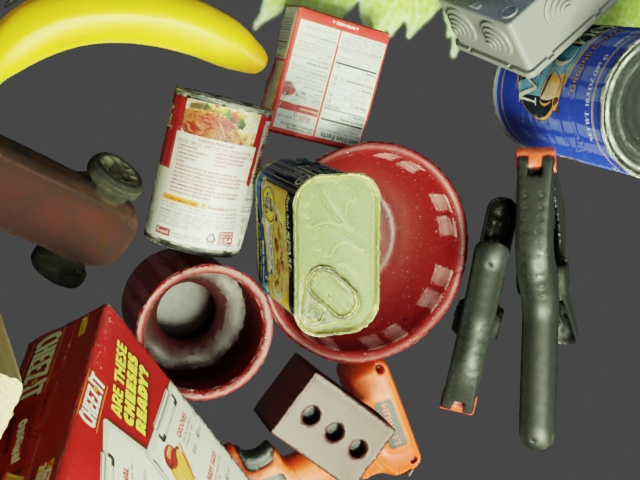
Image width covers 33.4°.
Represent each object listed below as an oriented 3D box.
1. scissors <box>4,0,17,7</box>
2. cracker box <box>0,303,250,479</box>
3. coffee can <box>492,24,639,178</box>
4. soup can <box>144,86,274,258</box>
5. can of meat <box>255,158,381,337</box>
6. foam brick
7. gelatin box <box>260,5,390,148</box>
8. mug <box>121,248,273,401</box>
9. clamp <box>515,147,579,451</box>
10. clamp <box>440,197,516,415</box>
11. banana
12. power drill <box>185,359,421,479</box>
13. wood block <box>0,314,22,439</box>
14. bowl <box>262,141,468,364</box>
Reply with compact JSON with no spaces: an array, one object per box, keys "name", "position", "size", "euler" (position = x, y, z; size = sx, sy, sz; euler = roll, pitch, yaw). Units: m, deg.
[{"name":"scissors","position":[-0.121,-0.225,0.675],"size":[0.202,0.096,0.016],"euler":[-24,147,14]},{"name":"cracker box","position":[-0.105,0.171,0.639],"size":[0.072,0.164,0.213],"euler":[-26,118,15]},{"name":"coffee can","position":[0.204,-0.105,0.774],"size":[0.102,0.140,0.103],"euler":[-5,105,-21]},{"name":"soup can","position":[-0.075,-0.046,0.717],"size":[0.068,0.069,0.102],"euler":[10,99,-24]},{"name":"can of meat","position":[-0.004,0.001,0.685],"size":[0.057,0.084,0.102],"euler":[-6,104,-21]},{"name":"foam brick","position":[0.003,0.125,0.737],"size":[0.078,0.051,0.053],"euler":[38,87,-21]},{"name":"gelatin box","position":[0.002,-0.113,0.753],"size":[0.073,0.030,0.089],"euler":[11,99,-25]},{"name":"mug","position":[-0.097,0.060,0.727],"size":[0.117,0.082,0.093],"euler":[-45,115,-6]},{"name":"clamp","position":[0.169,0.028,0.798],"size":[0.036,0.164,0.210],"euler":[0,108,20]},{"name":"clamp","position":[0.119,0.058,0.803],"size":[0.039,0.120,0.171],"euler":[12,102,16]},{"name":"banana","position":[-0.129,-0.133,0.694],"size":[0.197,0.037,0.070],"euler":[-9,128,-17]},{"name":"power drill","position":[-0.030,0.151,0.792],"size":[0.187,0.057,0.184],"euler":[-26,115,-11]},{"name":"wood block","position":[-0.237,0.071,0.605],"size":[0.090,0.206,0.091],"euler":[25,93,-25]},{"name":"bowl","position":[0.025,0.005,0.776],"size":[0.161,0.055,0.162],"euler":[-5,105,-21]}]
